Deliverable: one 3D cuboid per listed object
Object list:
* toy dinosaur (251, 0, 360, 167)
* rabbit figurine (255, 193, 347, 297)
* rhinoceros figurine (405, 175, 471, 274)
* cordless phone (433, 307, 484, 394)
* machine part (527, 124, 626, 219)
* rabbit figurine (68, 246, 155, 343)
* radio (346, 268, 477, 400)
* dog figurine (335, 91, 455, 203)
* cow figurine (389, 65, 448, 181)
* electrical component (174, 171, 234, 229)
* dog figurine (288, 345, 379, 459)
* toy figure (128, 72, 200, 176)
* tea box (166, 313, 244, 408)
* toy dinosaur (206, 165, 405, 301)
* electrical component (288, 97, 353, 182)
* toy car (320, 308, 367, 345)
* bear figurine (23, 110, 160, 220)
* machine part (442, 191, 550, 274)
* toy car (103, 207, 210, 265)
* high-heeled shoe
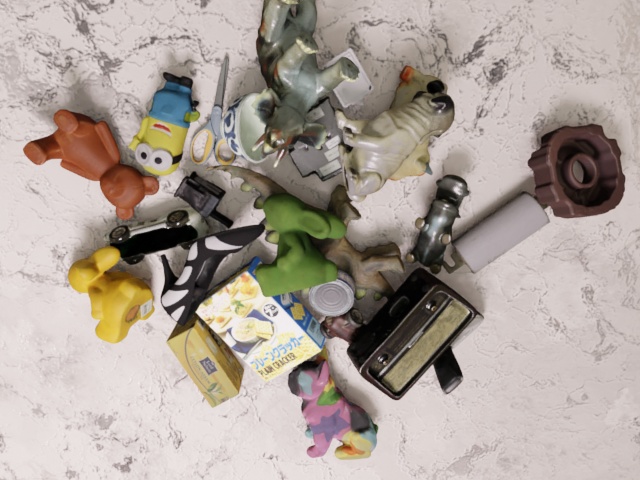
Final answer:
[{"bbox_3d":[-0.054,-0.304,0.889,0.131,0.405,0.192,9,148,-35],"label":"toy dinosaur"},{"bbox_3d":[-0.042,-0.001,0.910,0.159,0.121,0.170,-15,89,25],"label":"rabbit figurine"},{"bbox_3d":[0.224,-0.028,0.999,0.073,0.112,0.190,25,121,22],"label":"rhinoceros figurine"},{"bbox_3d":[0.259,0.203,1.025,0.088,0.184,0.146,42,103,-10],"label":"cordless phone"},{"bbox_3d":[0.462,-0.121,0.963,0.179,0.056,0.179,1,85,-16],"label":"machine part"},{"bbox_3d":[-0.417,0.091,1.021,0.173,0.122,0.162,30,142,20],"label":"rabbit figurine"},{"bbox_3d":[0.165,0.171,0.989,0.131,0.073,0.229,39,93,-31],"label":"radio"},{"bbox_3d":[0.131,-0.151,0.895,0.191,0.121,0.172,-9,137,-3],"label":"dog figurine"},{"bbox_3d":[0.166,-0.197,0.962,0.127,0.085,0.194,24,105,0],"label":"cow figurine"},{"bbox_3d":[-0.206,-0.073,1.001,0.119,0.075,0.047,34,104,-5],"label":"electrical component"},{"bbox_3d":[0.029,0.332,1.108,0.192,0.108,0.219,1,104,1],"label":"dog figurine"},{"bbox_3d":[-0.269,-0.202,0.961,0.082,0.089,0.180,21,97,24],"label":"toy figure"},{"bbox_3d":[-0.227,0.236,1.083,0.068,0.098,0.169,-28,103,7],"label":"tea box"},{"bbox_3d":[-0.002,-0.003,1.009,0.198,0.105,0.471,-41,98,15],"label":"toy dinosaur"},{"bbox_3d":[-0.003,-0.176,0.978,0.115,0.058,0.134,-26,106,9],"label":"electrical component"},{"bbox_3d":[0.090,0.198,1.057,0.202,0.053,0.089,36,131,-28],"label":"toy car"},{"bbox_3d":[-0.398,-0.127,0.961,0.120,0.132,0.195,-37,97,13],"label":"bear figurine"},{"bbox_3d":[0.339,-0.013,1.016,0.243,0.079,0.079,-37,103,9],"label":"machine part"},{"bbox_3d":[-0.312,-0.009,1.025,0.202,0.056,0.073,-14,131,5],"label":"toy car"},{"bbox_3d":[-0.193,0.066,0.984,0.249,0.086,0.145,-18,93,20],"label":"high-heeled shoe"}]
